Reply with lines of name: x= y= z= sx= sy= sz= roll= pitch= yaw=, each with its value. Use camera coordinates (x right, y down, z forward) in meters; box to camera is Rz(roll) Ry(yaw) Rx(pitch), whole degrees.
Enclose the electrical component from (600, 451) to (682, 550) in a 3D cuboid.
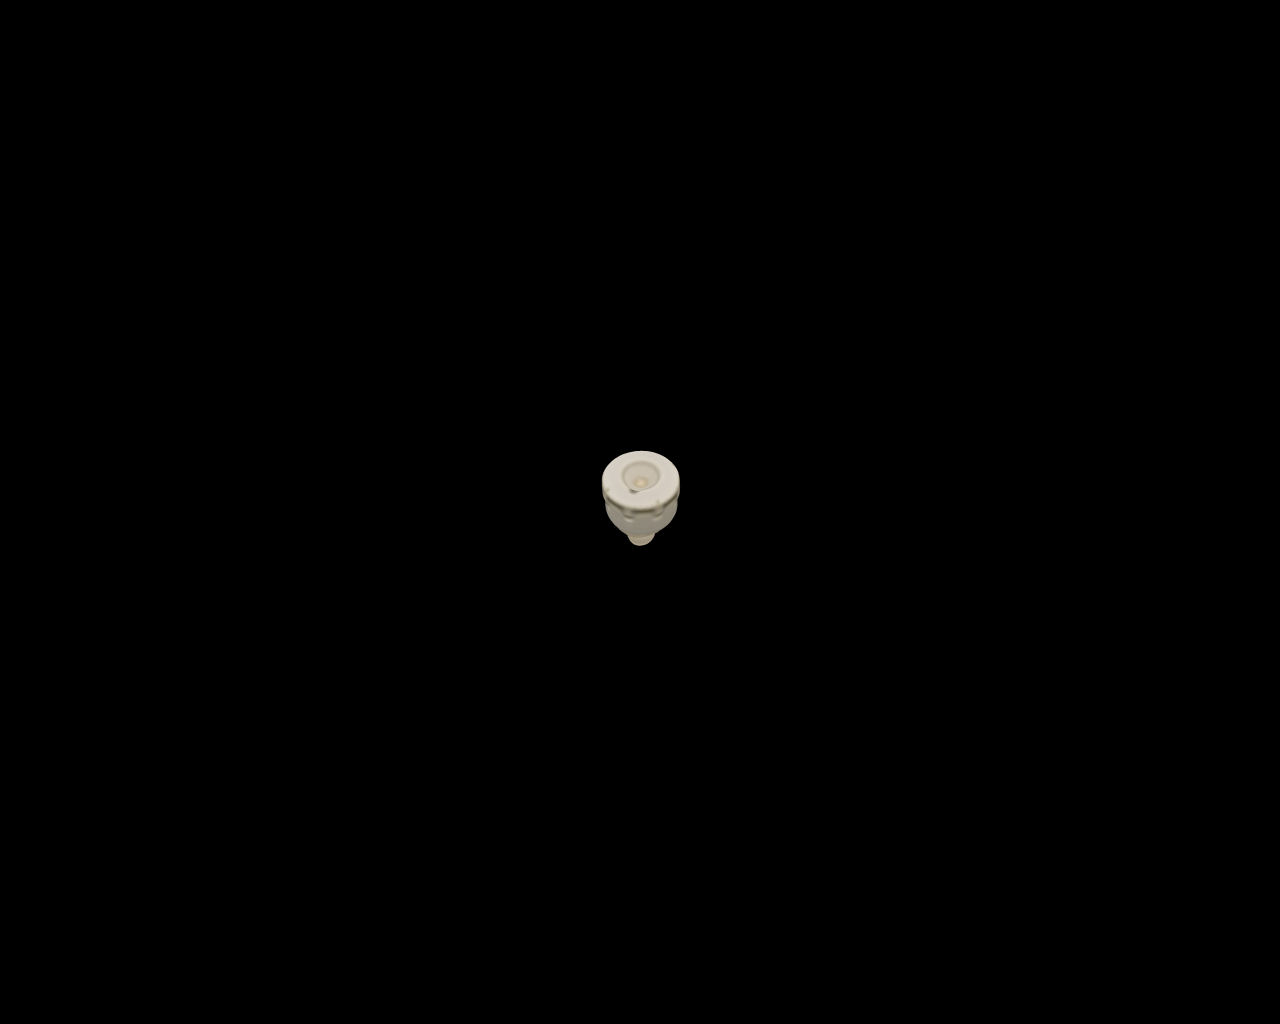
electrical component: x=0.001 y=-0.003 z=0.650 sx=0.048 sy=0.048 sz=0.062 roll=0 pitch=-40 yaw=0
